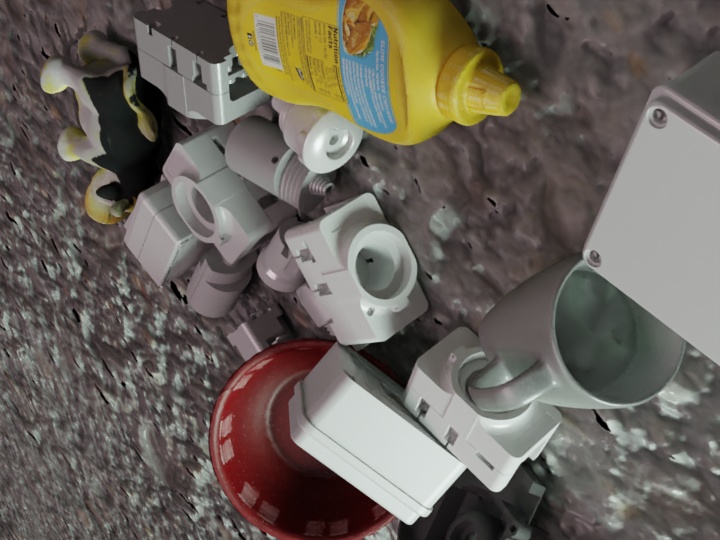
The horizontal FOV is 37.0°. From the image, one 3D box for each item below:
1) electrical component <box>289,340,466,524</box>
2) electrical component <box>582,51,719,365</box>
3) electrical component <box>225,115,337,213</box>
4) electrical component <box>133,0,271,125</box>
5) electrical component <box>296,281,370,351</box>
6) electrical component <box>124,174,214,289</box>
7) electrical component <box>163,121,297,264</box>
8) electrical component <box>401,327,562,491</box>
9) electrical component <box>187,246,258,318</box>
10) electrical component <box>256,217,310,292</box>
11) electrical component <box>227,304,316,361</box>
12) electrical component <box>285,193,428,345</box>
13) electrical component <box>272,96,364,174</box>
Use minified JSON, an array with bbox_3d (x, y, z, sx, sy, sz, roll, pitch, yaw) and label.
[{"bbox_3d":[0.010,0.111,0.734,0.113,0.057,0.078,38,-171,-13],"label":"electrical component"},{"bbox_3d":[0.168,-0.021,0.477,0.109,0.056,0.108,41,144,23],"label":"electrical component"},{"bbox_3d":[-0.049,-0.070,0.728,0.081,0.043,0.043,31,140,33],"label":"electrical component"},{"bbox_3d":[-0.107,-0.142,0.736,0.089,0.050,0.055,34,141,30],"label":"electrical component"},{"bbox_3d":[-0.013,0.028,0.768,0.062,0.043,0.043,55,147,0],"label":"electrical component"},{"bbox_3d":[-0.150,-0.035,0.874,0.061,0.062,0.096,51,147,9],"label":"electrical component"},{"bbox_3d":[-0.100,-0.057,0.796,0.089,0.056,0.050,54,147,4],"label":"electrical component"},{"bbox_3d":[0.078,0.087,0.693,0.089,0.050,0.055,43,146,20],"label":"electrical component"},{"bbox_3d":[-0.111,0.003,0.873,0.043,0.043,0.081,51,147,9],"label":"electrical component"},{"bbox_3d":[-0.050,-0.012,0.786,0.040,0.040,0.046,49,142,11],"label":"electrical component"},{"bbox_3d":[-0.074,0.065,0.881,0.063,0.042,0.081,57,147,2],"label":"electrical component"},{"bbox_3d":[0.000,0.000,0.719,0.056,0.050,0.089,-12,108,57],"label":"electrical component"},{"bbox_3d":[-0.032,-0.095,0.685,0.062,0.048,0.048,42,145,33],"label":"electrical component"}]
